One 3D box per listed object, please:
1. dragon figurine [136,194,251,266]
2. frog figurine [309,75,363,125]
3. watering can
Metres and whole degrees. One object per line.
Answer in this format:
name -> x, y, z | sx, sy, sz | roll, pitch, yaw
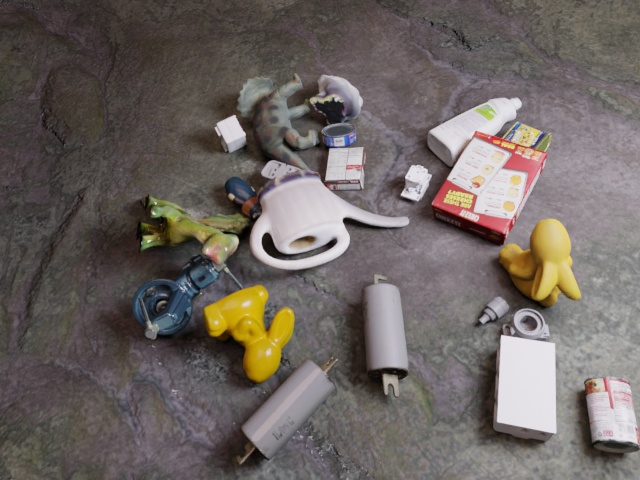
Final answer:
dragon figurine -> -0.281, -0.039, 1.163 | 0.242, 0.120, 0.416 | 5, 18, -21
frog figurine -> 0.053, -0.389, 1.363 | 0.137, 0.120, 0.163 | 29, 50, -9
watering can -> 0.003, -0.057, 1.137 | 0.349, 0.102, 0.228 | -18, 64, -15
